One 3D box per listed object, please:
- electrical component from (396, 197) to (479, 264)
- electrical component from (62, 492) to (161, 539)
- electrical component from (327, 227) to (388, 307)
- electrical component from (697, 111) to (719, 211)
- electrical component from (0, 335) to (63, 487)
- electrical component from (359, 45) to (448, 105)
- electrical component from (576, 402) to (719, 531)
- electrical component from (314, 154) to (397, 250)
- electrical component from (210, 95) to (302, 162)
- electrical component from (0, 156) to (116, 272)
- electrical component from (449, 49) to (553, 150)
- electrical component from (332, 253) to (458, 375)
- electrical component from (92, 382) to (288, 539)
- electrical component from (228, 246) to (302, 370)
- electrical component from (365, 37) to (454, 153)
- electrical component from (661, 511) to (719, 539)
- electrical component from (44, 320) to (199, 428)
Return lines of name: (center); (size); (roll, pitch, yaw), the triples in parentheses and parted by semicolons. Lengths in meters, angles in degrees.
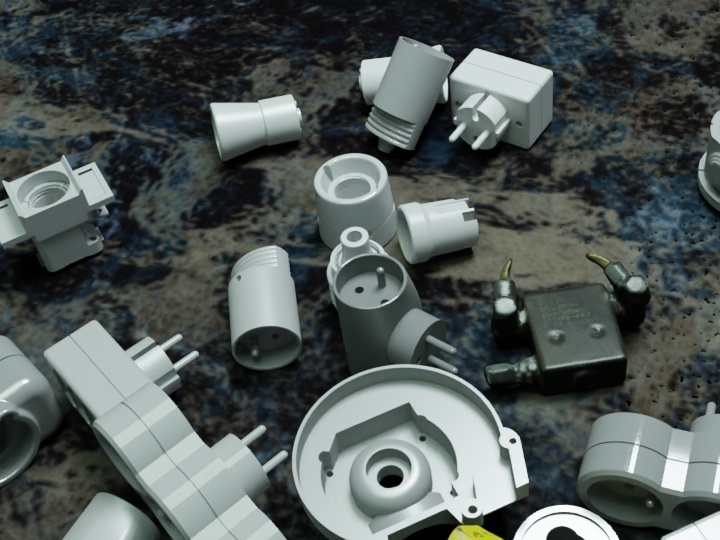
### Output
electrical component: (0.051, -0.028, 0.717); (0.046, 0.040, 0.040); (-12, 47, -11)
electrical component: (-0.130, 0.167, 0.565); (0.079, 0.043, 0.077); (18, 53, 23)
electrical component: (0.000, 0.000, 0.683); (0.043, 0.062, 0.043); (-4, 48, 5)
electrical component: (0.268, -0.073, 0.714); (0.080, 0.051, 0.080); (-5, 48, 5)
electrical component: (-0.231, 0.093, 0.642); (0.095, 0.053, 0.059); (-37, 53, -23)
electrical component: (0.032, -0.147, 0.827); (0.065, 0.044, 0.044); (-4, 47, 12)
electrical component: (0.190, 0.101, 0.567); (0.138, 0.052, 0.073); (11, 51, 18)
electrical component: (-0.004, -0.046, 0.736); (0.055, 0.047, 0.055); (-5, 48, 5)
electrical component: (-0.077, -0.110, 0.811); (0.065, 0.044, 0.044); (-13, 47, -9)
electrical component: (-0.212, -0.036, 0.750); (0.081, 0.063, 0.042); (-25, 48, -14)
electrical component: (0.094, -0.114, 0.781); (0.066, 0.047, 0.076); (23, 55, 27)
electrical component: (0.024, 0.038, 0.635); (0.079, 0.077, 0.043); (26, 57, 28)
electrical component: (-0.074, 0.113, 0.579); (0.074, 0.052, 0.138); (-36, 73, -23)
electrical component: (-0.063, 0.019, 0.689); (0.043, 0.043, 0.081); (-10, 47, 0)
electrical component: (0.033, -0.124, 0.786); (0.043, 0.081, 0.043); (21, 19, -7)
electrical component: (0.163, 0.172, 0.511); (0.076, 0.047, 0.083); (-21, 48, -10)
electrical component: (-0.135, 0.066, 0.656); (0.076, 0.047, 0.083); (-35, 52, -22)
